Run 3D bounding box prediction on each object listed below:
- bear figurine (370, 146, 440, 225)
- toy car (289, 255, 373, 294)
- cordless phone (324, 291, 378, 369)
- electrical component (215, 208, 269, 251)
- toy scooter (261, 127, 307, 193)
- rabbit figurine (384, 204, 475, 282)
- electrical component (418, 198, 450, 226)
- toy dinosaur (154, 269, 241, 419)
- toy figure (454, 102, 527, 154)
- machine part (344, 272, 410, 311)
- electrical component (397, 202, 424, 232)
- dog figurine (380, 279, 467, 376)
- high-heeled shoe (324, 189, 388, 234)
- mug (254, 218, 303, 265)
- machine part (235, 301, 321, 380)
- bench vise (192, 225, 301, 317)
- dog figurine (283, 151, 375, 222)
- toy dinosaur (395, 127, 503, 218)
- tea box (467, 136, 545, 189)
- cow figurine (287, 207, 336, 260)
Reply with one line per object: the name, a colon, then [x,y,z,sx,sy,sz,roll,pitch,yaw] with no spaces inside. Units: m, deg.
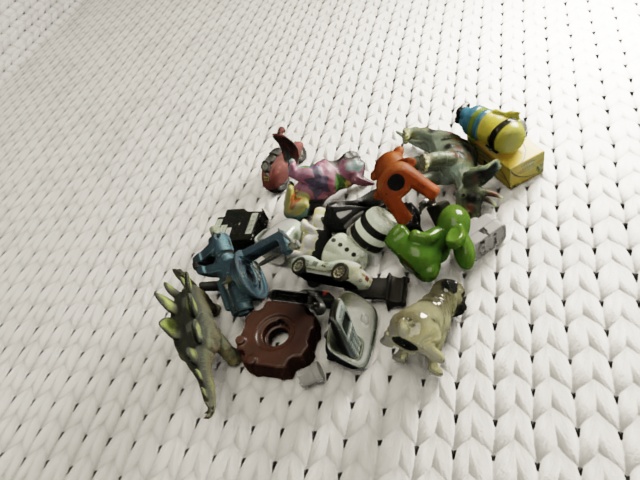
bear figurine: [0.177,-0.130,1.199,0.120,0.132,0.196,-44,7,14]
toy car: [0.019,0.070,1.135,0.202,0.073,0.056,6,63,43]
cordless phone: [0.049,0.145,1.021,0.089,0.184,0.146,3,51,19]
electrical component: [-0.208,-0.023,1.367,0.134,0.058,0.115,-1,47,21]
toy scooter: [-0.107,-0.225,1.459,0.075,0.135,0.184,16,58,30]
rabbit figurine: [0.241,-0.005,1.091,0.170,0.121,0.159,-45,31,-2]
electrical component: [0.261,-0.049,1.185,0.045,0.102,0.078,-30,11,-15]
toy dinosaur: [-0.252,0.192,1.090,0.105,0.198,0.472,-32,44,-4]
toy figure: [0.390,-0.257,1.239,0.180,0.082,0.089,35,80,36]
machine part: [0.117,0.108,1.135,0.139,0.039,0.084,0,55,20]
electrical component: [0.192,-0.050,1.231,0.075,0.047,0.119,-24,45,24]
dog figurine: [0.202,0.129,0.995,0.121,0.172,0.190,19,65,21]
high-heeled shoe: [0.102,-0.100,1.255,0.086,0.145,0.249,26,64,36]
mug: [-0.097,-0.004,1.298,0.110,0.080,0.107,11,43,36]
machine part: [-0.085,0.202,1.114,0.179,0.056,0.179,-10,46,11]
bench vise: [-0.155,0.041,1.182,0.241,0.128,0.224,-28,58,16]
dog figurine: [0.022,-0.132,1.347,0.219,0.191,0.108,6,6,-3]
toy dinosaur: [0.308,-0.198,1.294,0.192,0.131,0.405,-1,38,-5]
tea box: [0.439,-0.207,1.277,0.098,0.068,0.170,-29,46,-7]
cow figurine: [-0.003,-0.006,1.263,0.098,0.068,0.167,14,59,24]
